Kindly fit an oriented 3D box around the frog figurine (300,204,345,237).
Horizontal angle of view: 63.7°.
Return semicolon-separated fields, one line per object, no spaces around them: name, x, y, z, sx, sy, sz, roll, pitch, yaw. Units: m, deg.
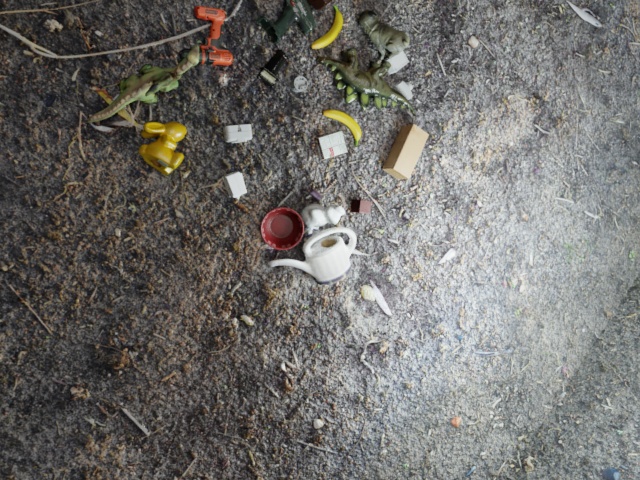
frog figurine;0.006;-0.097;1.933;0.138;0.157;0.124;-5;64;-56

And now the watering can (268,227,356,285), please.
watering can;-0.011;0.080;1.957;0.349;0.106;0.220;-26;122;-8

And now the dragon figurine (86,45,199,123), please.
dragon figurine;-0.542;-0.484;1.618;0.415;0.244;0.120;-43;116;-18
